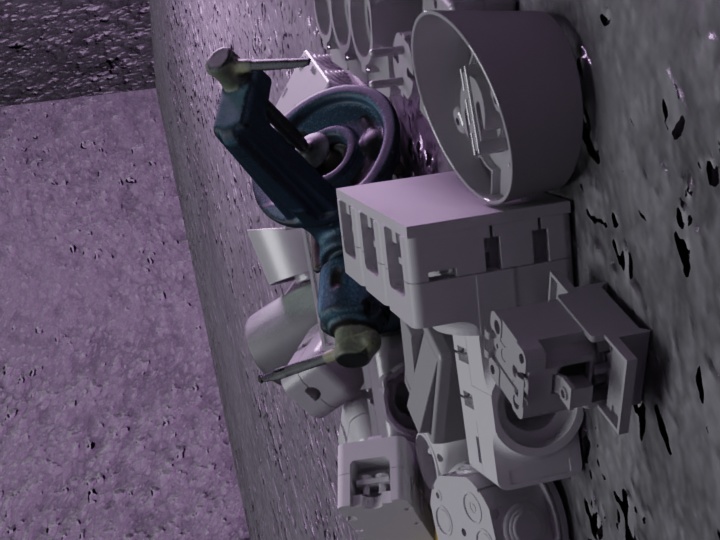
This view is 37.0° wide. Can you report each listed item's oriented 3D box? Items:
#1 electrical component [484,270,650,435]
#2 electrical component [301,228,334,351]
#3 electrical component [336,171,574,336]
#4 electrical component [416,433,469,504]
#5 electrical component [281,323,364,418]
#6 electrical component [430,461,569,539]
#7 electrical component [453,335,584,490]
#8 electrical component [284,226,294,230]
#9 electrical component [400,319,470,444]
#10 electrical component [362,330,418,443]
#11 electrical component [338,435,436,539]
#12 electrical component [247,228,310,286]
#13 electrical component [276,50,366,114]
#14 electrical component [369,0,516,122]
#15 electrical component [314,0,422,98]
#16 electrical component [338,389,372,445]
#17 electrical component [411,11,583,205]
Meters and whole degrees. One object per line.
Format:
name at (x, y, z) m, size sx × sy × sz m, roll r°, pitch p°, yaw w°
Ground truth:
electrical component at (0.096, 0.039, 0.508) m, size 0.081 × 0.064 × 0.042 m, roll -119°, pitch 24°, yaw -57°
electrical component at (0.000, 0.000, 0.887) m, size 0.063 × 0.079 × 0.121 m, roll 13°, pitch -114°, yaw -80°
electrical component at (0.049, -0.013, 0.612) m, size 0.150 × 0.089 × 0.061 m, roll -142°, pitch 44°, yaw -71°
electrical component at (0.072, 0.137, 0.723) m, size 0.079 × 0.044 × 0.077 m, roll -119°, pitch 23°, yaw -49°
electrical component at (-0.020, 0.076, 0.938) m, size 0.059 × 0.054 × 0.095 m, roll -39°, pitch 12°, yaw 35°
electrical component at (0.083, 0.150, 0.641) m, size 0.080 × 0.051 × 0.080 m, roll 31°, pitch 126°, yaw 56°
electrical component at (0.087, 0.070, 0.593) m, size 0.056 × 0.050 × 0.089 m, roll -164°, pitch 65°, yaw -76°
electrical component at (-0.031, -0.053, 0.954) m, size 0.043 × 0.079 × 0.077 m, roll -8°, pitch -92°, yaw -84°
electrical component at (0.060, 0.054, 0.677) m, size 0.061 × 0.061 × 0.096 m, roll -114°, pitch 19°, yaw -48°
electrical component at (0.037, 0.094, 0.819) m, size 0.059 × 0.054 × 0.095 m, roll -174°, pitch 75°, yaw -77°
electrical component at (0.020, 0.158, 0.771) m, size 0.089 × 0.050 × 0.055 m, roll 62°, pitch -158°, yaw -51°
electrical component at (-0.051, -0.022, 1.022) m, size 0.099 × 0.099 × 0.064 m, roll 153°, pitch 100°, yaw -76°
electrical component at (-0.036, -0.128, 0.907) m, size 0.099 × 0.048 × 0.099 m, roll -60°, pitch 29°, yaw 19°
electrical component at (0.041, -0.117, 0.603) m, size 0.047 × 0.076 × 0.083 m, roll -117°, pitch 21°, yaw -53°
electrical component at (0.016, -0.172, 0.702) m, size 0.150 × 0.062 × 0.089 m, roll -129°, pitch 32°, yaw -65°
electrical component at (0.016, 0.153, 0.954) m, size 0.095 × 0.054 × 0.059 m, roll 97°, pitch 159°, yaw -51°
electrical component at (0.068, -0.083, 0.538) m, size 0.099 × 0.064 × 0.099 m, roll 171°, pitch 90°, yaw -77°
